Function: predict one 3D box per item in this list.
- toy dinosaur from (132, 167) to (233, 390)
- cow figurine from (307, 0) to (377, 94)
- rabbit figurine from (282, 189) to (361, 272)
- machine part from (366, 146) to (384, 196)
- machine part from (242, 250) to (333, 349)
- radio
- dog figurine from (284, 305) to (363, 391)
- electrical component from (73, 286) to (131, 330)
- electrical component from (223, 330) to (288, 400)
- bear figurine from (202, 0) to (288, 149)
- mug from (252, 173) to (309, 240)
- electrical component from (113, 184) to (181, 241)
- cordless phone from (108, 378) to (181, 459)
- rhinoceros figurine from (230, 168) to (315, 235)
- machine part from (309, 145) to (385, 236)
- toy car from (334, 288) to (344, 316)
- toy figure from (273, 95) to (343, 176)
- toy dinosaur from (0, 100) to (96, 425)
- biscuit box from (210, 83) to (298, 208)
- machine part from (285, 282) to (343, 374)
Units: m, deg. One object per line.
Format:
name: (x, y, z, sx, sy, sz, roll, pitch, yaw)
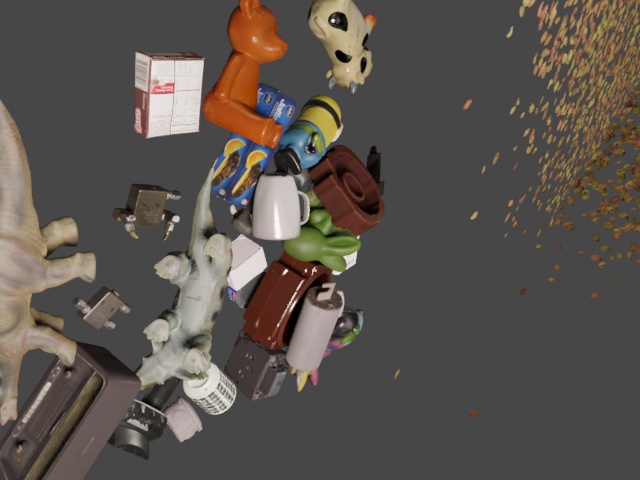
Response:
toy dinosaur: (-0.212, 0.088, 0.916, 0.192, 0.131, 0.404, 177, -69, -83)
cow figurine: (0.042, -0.346, 0.946, 0.127, 0.086, 0.194, -64, 150, -5)
rabbit figurine: (-0.002, -0.003, 1.066, 0.170, 0.159, 0.121, -42, 166, -47)
machine part: (0.120, -0.144, 1.191, 0.139, 0.039, 0.084, -87, -177, -52)
machine part: (-0.061, 0.124, 1.129, 0.201, 0.087, 0.201, -61, 161, 3)
radio: (-0.386, 0.275, 0.815, 0.229, 0.131, 0.073, -57, 147, -4)
dog figurine: (0.003, 0.257, 1.288, 0.108, 0.192, 0.219, -1, 101, -60)
electrical component: (-0.341, 0.104, 0.842, 0.063, 0.021, 0.093, -50, 145, -15)
electrical component: (-0.133, 0.270, 1.145, 0.058, 0.134, 0.114, 5, 109, -55)
bear figurine: (-0.092, -0.250, 0.796, 0.120, 0.132, 0.195, -51, 166, -85)
mug: (-0.063, -0.061, 0.915, 0.109, 0.081, 0.107, -9, 109, -31)
electrical component: (-0.259, -0.042, 0.816, 0.102, 0.045, 0.078, 8, 110, -55)
cordless phone: (-0.320, 0.290, 0.983, 0.184, 0.089, 0.146, -59, 148, -22)
rhinoceros figurine: (-0.084, -0.080, 0.994, 0.190, 0.073, 0.112, -48, 147, -18)
machine part: (0.053, -0.095, 1.023, 0.056, 0.179, 0.179, -30, 160, 30)
toy car: (0.001, 0.195, 1.175, 0.073, 0.056, 0.201, -25, 142, -61)
toy figure: (-0.018, -0.188, 0.959, 0.180, 0.082, 0.089, -52, 156, -40)
toy dinosaur: (-0.387, 0.031, 0.655, 0.198, 0.105, 0.470, -5, 114, -48)
biscuit box: (-0.116, -0.158, 0.902, 0.062, 0.059, 0.202, 20, 98, -57)
machine part: (-0.013, 0.180, 1.080, 0.079, 0.079, 0.243, -17, 134, -46)
